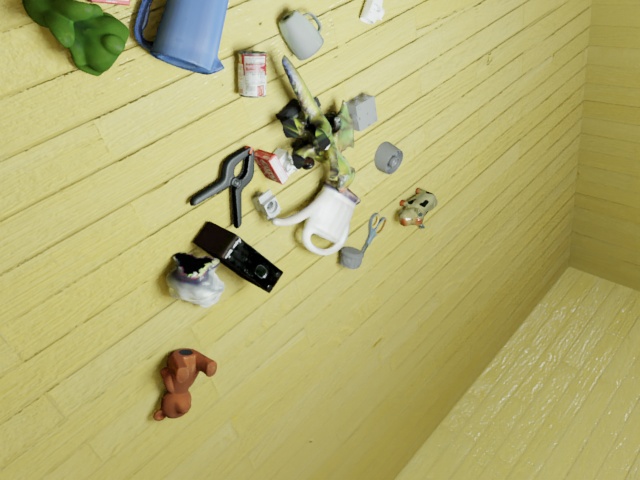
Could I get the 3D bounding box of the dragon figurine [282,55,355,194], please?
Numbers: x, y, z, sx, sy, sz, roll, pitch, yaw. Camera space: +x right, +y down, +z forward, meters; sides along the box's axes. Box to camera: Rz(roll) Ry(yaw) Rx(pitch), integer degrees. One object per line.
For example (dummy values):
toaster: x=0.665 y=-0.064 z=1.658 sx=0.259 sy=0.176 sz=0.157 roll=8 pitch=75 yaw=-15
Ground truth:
dragon figurine: x=0.017 y=-0.306 z=1.382 sx=0.247 sy=0.122 sz=0.404 roll=-44 pitch=126 yaw=-53

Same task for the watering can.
watering can: x=0.005 y=-0.076 z=1.508 sx=0.344 sy=0.105 sz=0.225 roll=30 pitch=84 yaw=-54

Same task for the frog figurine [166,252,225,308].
frog figurine: x=-0.305 y=0.121 z=1.276 sx=0.137 sy=0.125 sz=0.156 roll=-5 pitch=126 yaw=-10
